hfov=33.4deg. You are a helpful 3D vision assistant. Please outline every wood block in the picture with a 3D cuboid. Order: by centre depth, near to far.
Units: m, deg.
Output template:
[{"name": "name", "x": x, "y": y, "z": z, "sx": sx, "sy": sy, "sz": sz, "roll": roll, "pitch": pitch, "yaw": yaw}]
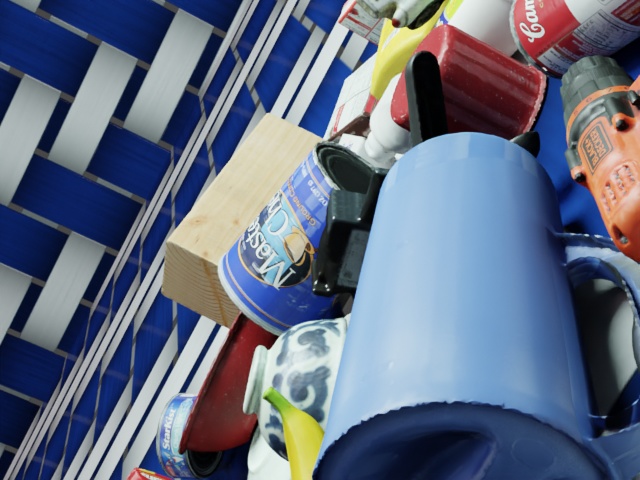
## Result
[{"name": "wood block", "x": -0.068, "y": -0.022, "z": 1.088, "sx": 0.205, "sy": 0.090, "sz": 0.091, "roll": -57, "pitch": -10, "yaw": -38}]

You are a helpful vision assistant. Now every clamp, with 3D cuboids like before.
[{"name": "clamp", "x": 0.080, "y": -0.040, "z": 0.727, "sx": 0.120, "sy": 0.039, "sz": 0.172, "roll": 58, "pitch": 143, "yaw": 35}]

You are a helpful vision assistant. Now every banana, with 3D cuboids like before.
[{"name": "banana", "x": -0.017, "y": 0.200, "z": 0.723, "sx": 0.037, "sy": 0.069, "sz": 0.197, "roll": 119, "pitch": 159, "yaw": -54}]

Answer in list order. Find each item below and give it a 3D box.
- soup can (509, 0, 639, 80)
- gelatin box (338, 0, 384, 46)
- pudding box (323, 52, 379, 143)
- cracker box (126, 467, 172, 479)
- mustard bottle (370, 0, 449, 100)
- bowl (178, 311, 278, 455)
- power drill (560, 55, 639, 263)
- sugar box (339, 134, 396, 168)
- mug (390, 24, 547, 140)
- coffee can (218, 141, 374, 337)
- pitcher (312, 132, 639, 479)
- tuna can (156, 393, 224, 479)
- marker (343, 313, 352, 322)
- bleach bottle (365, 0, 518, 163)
[{"name": "soup can", "x": 0.173, "y": -0.150, "z": 0.652, "sx": 0.102, "sy": 0.068, "sz": 0.068, "roll": -36, "pitch": 31, "yaw": 59}, {"name": "gelatin box", "x": 0.071, "y": -0.248, "z": 1.144, "sx": 0.089, "sy": 0.073, "sz": 0.030, "roll": -42, "pitch": 25, "yaw": 57}, {"name": "pudding box", "x": 0.049, "y": -0.143, "z": 1.117, "sx": 0.114, "sy": 0.039, "sz": 0.090, "roll": -27, "pitch": 39, "yaw": 64}, {"name": "cracker box", "x": -0.180, "y": 0.330, "z": 1.054, "sx": 0.164, "sy": 0.072, "sz": 0.214, "roll": -66, "pitch": 14, "yaw": -6}, {"name": "mustard bottle", "x": 0.097, "y": -0.221, "z": 1.040, "sx": 0.096, "sy": 0.058, "sz": 0.191, "roll": -48, "pitch": 22, "yaw": 44}, {"name": "bowl", "x": -0.073, "y": 0.136, "z": 0.992, "sx": 0.162, "sy": 0.055, "sz": 0.162, "roll": 26, "pitch": -92, "yaw": -87}, {"name": "power drill", "x": 0.192, "y": -0.099, "z": 0.530, "sx": 0.188, "sy": 0.057, "sz": 0.184, "roll": -58, "pitch": 17, "yaw": 29}, {"name": "sugar box", "x": 0.009, "y": -0.014, "z": 1.029, "sx": 0.176, "sy": 0.048, "sz": 0.093, "roll": -61, "pitch": 13, "yaw": 3}, {"name": "mug", "x": 0.102, "y": -0.105, "z": 0.791, "sx": 0.093, "sy": 0.081, "sz": 0.117, "roll": -65, "pitch": 15, "yaw": -3}, {"name": "coffee can", "x": -0.006, "y": 0.001, "z": 0.907, "sx": 0.140, "sy": 0.102, "sz": 0.103, "roll": -49, "pitch": 20, "yaw": 23}, {"name": "pitcher", "x": 0.085, "y": 0.046, "z": 0.551, "sx": 0.242, "sy": 0.149, "sz": 0.145, "roll": -78, "pitch": 5, "yaw": -52}, {"name": "tuna can", "x": -0.128, "y": 0.198, "z": 1.072, "sx": 0.034, "sy": 0.086, "sz": 0.086, "roll": -1, "pitch": 53, "yaw": 24}, {"name": "marker", "x": 0.009, "y": 0.082, "z": 0.918, "sx": 0.121, "sy": 0.020, "sz": 0.020, "roll": -35, "pitch": 33, "yaw": 62}, {"name": "bleach bottle", "x": 0.105, "y": -0.143, "z": 0.877, "sx": 0.251, "sy": 0.068, "sz": 0.102, "roll": -51, "pitch": 12, "yaw": 46}]
